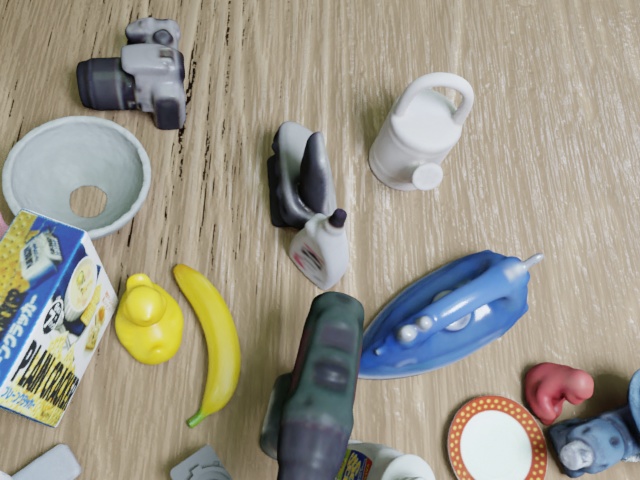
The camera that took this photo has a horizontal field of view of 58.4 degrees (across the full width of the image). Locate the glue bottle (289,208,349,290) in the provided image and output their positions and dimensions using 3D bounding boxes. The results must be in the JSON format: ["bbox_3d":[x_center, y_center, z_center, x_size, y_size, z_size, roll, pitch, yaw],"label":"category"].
[{"bbox_3d":[0.006,0.002,0.685,0.078,0.173,0.037,42,66,8],"label":"glue bottle"}]

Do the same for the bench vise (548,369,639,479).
[{"bbox_3d":[0.383,0.220,0.644,0.208,0.219,0.121,-32,76,-22],"label":"bench vise"}]

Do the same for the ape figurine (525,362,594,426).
[{"bbox_3d":[0.303,0.185,0.713,0.078,0.092,0.076,-12,70,-16],"label":"ape figurine"}]

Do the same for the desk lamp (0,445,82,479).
[{"bbox_3d":[-0.309,0.265,0.484,0.203,0.213,0.118,-36,78,-23],"label":"desk lamp"}]

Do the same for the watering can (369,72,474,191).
[{"bbox_3d":[0.140,-0.146,0.766,0.101,0.194,0.173,-13,70,-16],"label":"watering can"}]

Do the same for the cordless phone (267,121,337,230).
[{"bbox_3d":[-0.012,-0.101,0.719,0.094,0.185,0.147,-6,68,-14],"label":"cordless phone"}]

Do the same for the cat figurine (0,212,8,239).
[{"bbox_3d":[-0.355,0.039,0.625,0.067,0.117,0.128,19,65,-3],"label":"cat figurine"}]

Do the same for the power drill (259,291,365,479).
[{"bbox_3d":[-0.010,0.177,0.587,0.075,0.208,0.230,15,65,-5],"label":"power drill"}]

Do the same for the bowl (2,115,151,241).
[{"bbox_3d":[-0.291,-0.065,0.707,0.167,0.074,0.167,4,66,-10],"label":"bowl"}]

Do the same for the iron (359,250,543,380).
[{"bbox_3d":[0.153,0.090,0.695,0.259,0.141,0.118,-26,74,-21],"label":"iron"}]

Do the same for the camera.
[{"bbox_3d":[-0.253,-0.231,0.772,0.137,0.100,0.143,-5,68,-14],"label":"camera"}]

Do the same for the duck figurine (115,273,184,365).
[{"bbox_3d":[-0.197,0.087,0.655,0.078,0.086,0.104,-15,71,-17],"label":"duck figurine"}]
